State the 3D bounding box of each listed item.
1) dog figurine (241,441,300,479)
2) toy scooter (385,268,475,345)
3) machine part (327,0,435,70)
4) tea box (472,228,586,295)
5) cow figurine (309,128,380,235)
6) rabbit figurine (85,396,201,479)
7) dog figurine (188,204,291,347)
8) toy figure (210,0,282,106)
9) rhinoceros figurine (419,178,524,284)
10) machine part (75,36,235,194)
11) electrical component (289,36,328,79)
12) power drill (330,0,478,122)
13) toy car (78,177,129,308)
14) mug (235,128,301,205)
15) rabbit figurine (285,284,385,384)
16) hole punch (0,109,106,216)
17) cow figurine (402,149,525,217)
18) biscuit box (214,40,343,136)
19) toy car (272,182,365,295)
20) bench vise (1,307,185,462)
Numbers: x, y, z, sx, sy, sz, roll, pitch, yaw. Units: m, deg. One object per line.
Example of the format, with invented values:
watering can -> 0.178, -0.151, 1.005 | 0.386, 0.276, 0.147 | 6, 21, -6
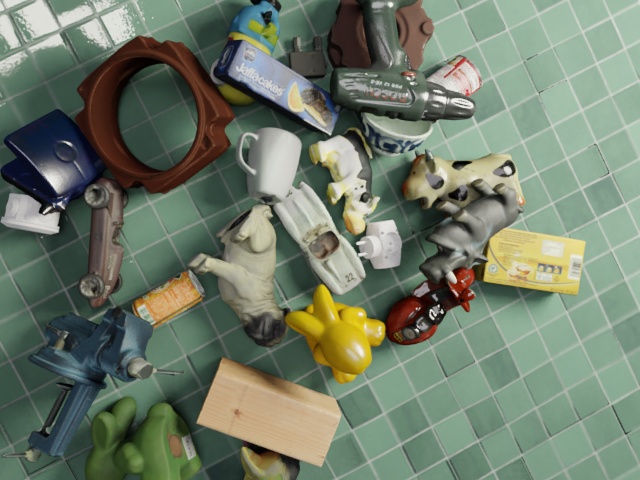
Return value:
dog figurine -> -0.110, 0.430, 0.862 | 0.192, 0.108, 0.219 | -18, 88, -3
toy scooter -> 0.188, 0.108, 0.871 | 0.184, 0.135, 0.075 | -39, 95, -3
machine part -> 0.100, -0.340, 0.897 | 0.179, 0.056, 0.179 | 0, 91, -5
tea box -> 0.352, 0.035, 0.920 | 0.170, 0.068, 0.098 | 11, 89, -5
cow figurine -> 0.055, -0.097, 0.891 | 0.098, 0.068, 0.167 | -24, 94, -11
rabbit figurine -> -0.300, 0.333, 0.837 | 0.170, 0.121, 0.159 | -22, 89, 10
dog figurine -> -0.093, 0.059, 0.871 | 0.172, 0.121, 0.190 | -44, 109, -1
toy figure -> -0.113, -0.305, 0.863 | 0.089, 0.082, 0.180 | 25, 86, -4
rhinoceros figurine -> 0.229, -0.012, 0.835 | 0.190, 0.073, 0.112 | -40, 118, -10
machine part -> -0.252, -0.187, 0.820 | 0.201, 0.087, 0.201 | -33, 94, 12
electrical component -> -0.019, -0.293, 0.901 | 0.063, 0.021, 0.094 | -4, 91, -7
power drill -> 0.129, -0.287, 0.834 | 0.232, 0.086, 0.207 | -2, 96, -5
toy car -> -0.333, 0.004, 0.839 | 0.053, 0.089, 0.202 | 3, 89, -2
mug -> -0.084, -0.116, 0.844 | 0.109, 0.081, 0.107 | 24, 64, -43
rabbit figurine -> 0.033, 0.146, 0.838 | 0.122, 0.173, 0.162 | -41, 99, 0
hole punch -> -0.397, -0.121, 0.806 | 0.116, 0.142, 0.092 | 34, 131, -1
cow figurine -> 0.233, -0.099, 0.899 | 0.195, 0.085, 0.127 | -12, 98, -3
biscuit box -> -0.060, -0.233, 0.833 | 0.202, 0.063, 0.059 | 22, 94, -35
toy car -> -0.002, -0.003, 0.889 | 0.073, 0.056, 0.201 | -35, 94, -4
bench vise -> -0.349, 0.213, 0.790 | 0.224, 0.128, 0.240 | 17, 72, 21
